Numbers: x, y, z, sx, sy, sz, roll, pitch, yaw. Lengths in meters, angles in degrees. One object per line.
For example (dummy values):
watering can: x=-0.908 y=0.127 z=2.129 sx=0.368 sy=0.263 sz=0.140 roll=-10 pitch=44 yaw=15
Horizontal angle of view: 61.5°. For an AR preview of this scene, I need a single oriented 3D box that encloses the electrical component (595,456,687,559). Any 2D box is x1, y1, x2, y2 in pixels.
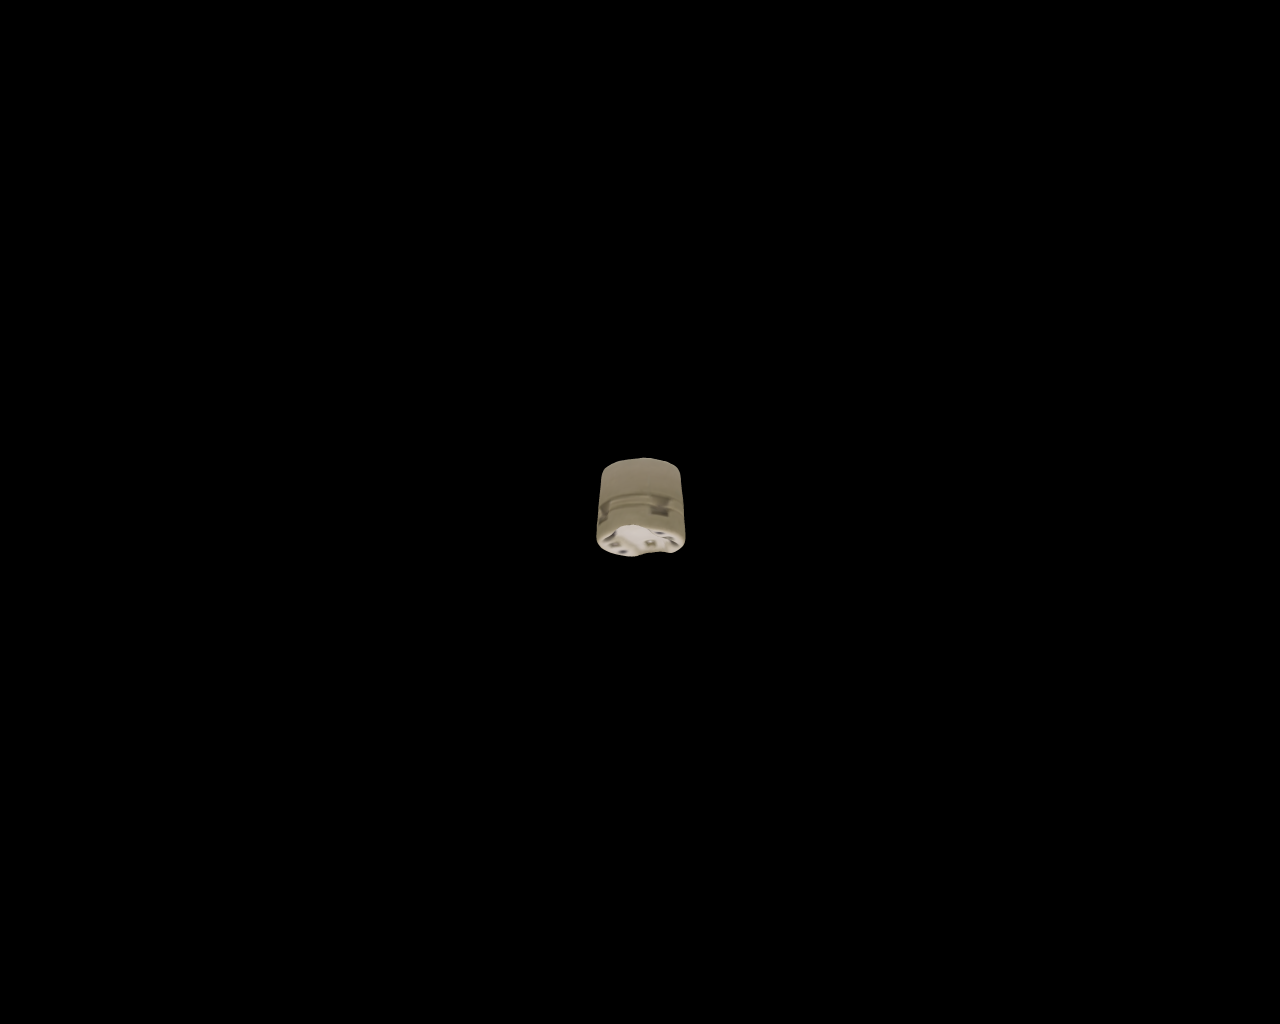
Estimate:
electrical component: x=0.001 y=-0.003 z=0.650 sx=0.055 sy=0.047 sz=0.055 roll=0 pitch=-22 yaw=0
